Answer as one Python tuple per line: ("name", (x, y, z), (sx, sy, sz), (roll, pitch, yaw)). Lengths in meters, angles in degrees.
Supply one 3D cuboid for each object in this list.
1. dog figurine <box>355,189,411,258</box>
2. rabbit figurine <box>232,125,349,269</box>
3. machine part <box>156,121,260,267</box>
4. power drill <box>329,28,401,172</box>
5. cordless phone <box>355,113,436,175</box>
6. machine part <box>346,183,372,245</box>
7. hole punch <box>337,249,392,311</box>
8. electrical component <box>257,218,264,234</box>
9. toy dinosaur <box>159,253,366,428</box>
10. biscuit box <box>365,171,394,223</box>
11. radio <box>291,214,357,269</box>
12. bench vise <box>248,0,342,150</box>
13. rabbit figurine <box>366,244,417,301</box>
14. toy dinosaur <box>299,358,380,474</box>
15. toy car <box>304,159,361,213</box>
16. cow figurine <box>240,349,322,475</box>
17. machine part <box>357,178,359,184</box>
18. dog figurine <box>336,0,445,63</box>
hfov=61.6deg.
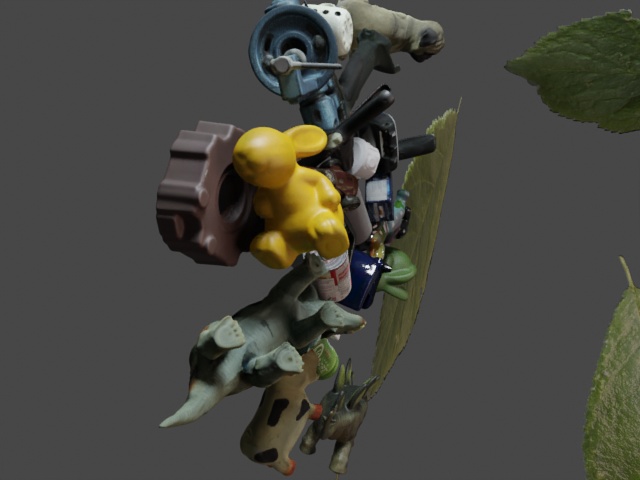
("dog figurine", (0.137, -0.014, 1.291), (0.191, 0.109, 0.219), (77, 33, -49))
("rabbit figurine", (-0.037, -0.072, 0.649), (0.173, 0.122, 0.162), (51, 42, -40))
("machine part", (-0.123, -0.053, 0.652), (0.179, 0.056, 0.179), (6, 90, -71))
("power drill", (0.059, -0.262, 0.987), (0.207, 0.086, 0.231), (-51, 146, -8))
("cordless phone", (0.167, -0.222, 1.174), (0.089, 0.184, 0.146), (-108, -175, -50))
("machine part", (0.053, -0.060, 1.087), (0.243, 0.079, 0.079), (64, 39, -57))
("hole punch", (0.057, 0.076, 1.075), (0.092, 0.142, 0.115), (-2, 110, -65))
("electrical component", (-0.045, -0.014, 0.773), (0.047, 0.119, 0.075), (-69, 167, 20))
("toy dinosaur", (-0.088, 0.138, 0.708), (0.405, 0.131, 0.192), (-24, 165, -48))
("biscuit box", (0.136, -0.125, 1.234), (0.203, 0.059, 0.062), (-82, 163, -50))
("radio", (-0.002, -0.003, 0.960), (0.229, 0.073, 0.131), (58, 44, -59))
("bench vise", (-0.028, -0.216, 0.729), (0.241, 0.129, 0.223), (-77, 160, -70))
("rabbit figurine", (0.158, 0.095, 1.348), (0.170, 0.159, 0.121), (-21, 128, -50))
("toy dinosaur", (0.040, 0.344, 1.066), (0.471, 0.105, 0.198), (18, 92, -80))
("toy car", (-0.015, -0.088, 0.805), (0.202, 0.053, 0.089), (1, 60, -45))
("cow figurine", (-0.062, 0.260, 0.862), (0.127, 0.086, 0.195), (41, 68, -35))
("machine part", (0.074, -0.112, 1.181), (0.138, 0.039, 0.084), (73, 23, -44))
("dog figurine", (0.134, -0.403, 1.024), (0.172, 0.191, 0.121), (-27, 122, -64))
